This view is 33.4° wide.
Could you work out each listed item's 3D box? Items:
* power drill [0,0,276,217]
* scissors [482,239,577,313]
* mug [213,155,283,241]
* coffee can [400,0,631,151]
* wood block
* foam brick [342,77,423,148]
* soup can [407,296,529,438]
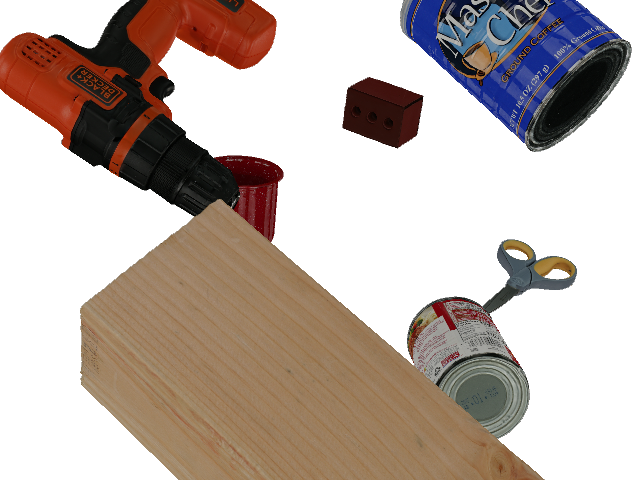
[{"bbox_3d":[-0.105,-0.114,0.751,0.184,0.187,0.057,35,-44,-1],"label":"power drill"},{"bbox_3d":[0.193,0.036,1.112,0.201,0.016,0.096,-11,37,-43],"label":"scissors"},{"bbox_3d":[-0.087,-0.045,1.186,0.093,0.081,0.117,8,25,7],"label":"mug"},{"bbox_3d":[0.143,-0.150,0.793,0.140,0.103,0.102,48,22,22],"label":"coffee can"},{"bbox_3d":[-0.008,0.091,0.497,0.090,0.206,0.090,-41,-17,-30],"label":"wood block"},{"bbox_3d":[0.072,-0.150,1.241,0.078,0.053,0.051,23,34,25],"label":"foam brick"},{"bbox_3d":[0.104,0.090,0.758,0.068,0.068,0.102,0,19,-6],"label":"soup can"}]
